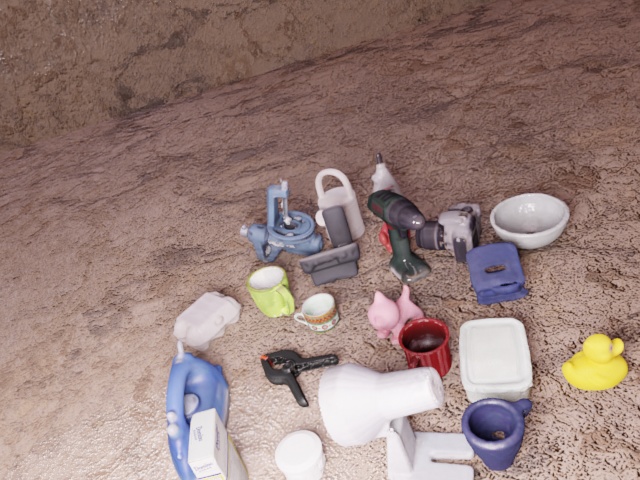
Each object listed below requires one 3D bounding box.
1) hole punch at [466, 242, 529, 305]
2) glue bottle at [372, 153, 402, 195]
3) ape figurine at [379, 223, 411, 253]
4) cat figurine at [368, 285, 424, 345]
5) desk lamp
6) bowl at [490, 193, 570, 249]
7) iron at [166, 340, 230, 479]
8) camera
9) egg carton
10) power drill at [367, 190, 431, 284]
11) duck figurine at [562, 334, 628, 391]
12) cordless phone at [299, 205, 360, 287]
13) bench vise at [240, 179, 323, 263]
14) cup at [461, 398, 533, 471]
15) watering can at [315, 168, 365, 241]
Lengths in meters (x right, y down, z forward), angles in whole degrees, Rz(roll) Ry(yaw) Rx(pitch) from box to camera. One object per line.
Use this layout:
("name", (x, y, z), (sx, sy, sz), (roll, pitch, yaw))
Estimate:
("hole punch", (0.360, 0.067, 1.169), (0.108, 0.091, 0.101), (-12, 33, 9))
("glue bottle", (0.169, -0.151, 1.505), (0.078, 0.173, 0.037), (-24, 34, -9))
("ape figurine", (0.179, -0.028, 1.395), (0.077, 0.092, 0.076), (-7, 35, 17))
("cat figurine", (0.143, 0.143, 1.138), (0.067, 0.118, 0.128), (19, 48, 43))
("desk lamp", (0.119, 0.275, 0.868), (0.202, 0.214, 0.118), (-6, 35, 18))
("bowl", (0.467, -0.030, 1.276), (0.167, 0.075, 0.167), (-12, 33, 9))
("iron", (-0.246, 0.312, 1.055), (0.118, 0.142, 0.258), (-16, 33, 4))
("camera", (0.297, -0.028, 1.330), (0.136, 0.101, 0.143), (1, 37, 26))
("egg carton", (-0.257, 0.184, 1.314), (0.107, 0.069, 0.150), (14, 45, 39))
("power drill", (0.182, -0.012, 1.263), (0.076, 0.209, 0.229), (-25, 34, -10))
("duck figurine", (0.452, 0.194, 0.944), (0.104, 0.086, 0.077), (-16, 33, 4))
("cordless phone", (0.012, 0.005, 1.341), (0.147, 0.185, 0.094), (-19, 33, -1))
("bench vise", (-0.113, -0.041, 1.437), (0.207, 0.220, 0.121), (-15, 33, 6))
("cup", (0.276, 0.296, 0.870), (0.118, 0.095, 0.091), (-28, 34, -14))
("watering can", (0.045, -0.091, 1.456), (0.100, 0.194, 0.173), (-11, 34, 11))
